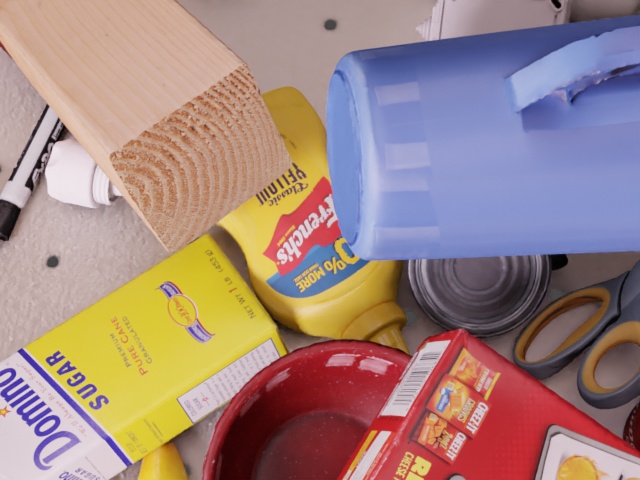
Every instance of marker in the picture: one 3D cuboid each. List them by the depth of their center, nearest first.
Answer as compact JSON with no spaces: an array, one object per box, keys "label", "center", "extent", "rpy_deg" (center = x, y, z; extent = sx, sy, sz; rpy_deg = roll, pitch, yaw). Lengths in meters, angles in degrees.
[{"label":"marker","center":[-0.194,-0.051,0.718],"extent":[0.020,0.020,0.121],"rpy_deg":[18,70,11]}]

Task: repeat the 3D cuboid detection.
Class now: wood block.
[{"label":"wood block","center":[-0.118,-0.099,0.643],"extent":[0.090,0.090,0.206],"rpy_deg":[-37,51,-10]}]

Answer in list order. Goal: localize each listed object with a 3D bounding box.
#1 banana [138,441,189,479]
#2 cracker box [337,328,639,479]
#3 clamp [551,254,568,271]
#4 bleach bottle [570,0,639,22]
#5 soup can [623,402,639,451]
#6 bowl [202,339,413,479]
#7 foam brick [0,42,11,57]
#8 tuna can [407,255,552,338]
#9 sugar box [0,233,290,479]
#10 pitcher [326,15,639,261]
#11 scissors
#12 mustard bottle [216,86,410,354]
[{"label":"banana","center":[-0.052,0.202,0.594],"extent":[0.069,0.037,0.198],"rpy_deg":[-34,69,-31]},{"label":"cracker box","center":[0.104,0.172,0.538],"extent":[0.213,0.072,0.164],"rpy_deg":[35,74,-7]},{"label":"clamp","center":[0.092,-0.046,0.683],"extent":[0.171,0.039,0.120],"rpy_deg":[7,65,6]},{"label":"bleach bottle","center":[0.131,-0.215,0.737],"extent":[0.251,0.068,0.102],"rpy_deg":[20,67,9]},{"label":"soup can","center":[0.208,0.101,0.576],"extent":[0.068,0.102,0.068],"rpy_deg":[-2,68,4]},{"label":"bowl","center":[0.010,0.138,0.587],"extent":[0.162,0.055,0.162],"rpy_deg":[3,79,-14]},{"label":"foam brick","center":[-0.210,-0.161,0.747],"extent":[0.053,0.051,0.078],"rpy_deg":[-43,71,-12]},{"label":"tuna can","center":[0.096,0.016,0.641],"extent":[0.086,0.033,0.086],"rpy_deg":[0,91,12]},{"label":"sugar box","center":[-0.116,0.079,0.633],"extent":[0.176,0.048,0.093],"rpy_deg":[-32,51,-11]},{"label":"pitcher","center":[0.131,-0.057,0.551],"extent":[0.242,0.149,0.145],"rpy_deg":[-5,27,-8]},{"label":"scissors","center":[0.204,0.026,0.619],"extent":[0.202,0.016,0.096],"rpy_deg":[-36,37,4]},{"label":"mustard bottle","center":[-0.004,0.001,0.660],"extent":[0.096,0.058,0.192],"rpy_deg":[-32,69,-7]}]
